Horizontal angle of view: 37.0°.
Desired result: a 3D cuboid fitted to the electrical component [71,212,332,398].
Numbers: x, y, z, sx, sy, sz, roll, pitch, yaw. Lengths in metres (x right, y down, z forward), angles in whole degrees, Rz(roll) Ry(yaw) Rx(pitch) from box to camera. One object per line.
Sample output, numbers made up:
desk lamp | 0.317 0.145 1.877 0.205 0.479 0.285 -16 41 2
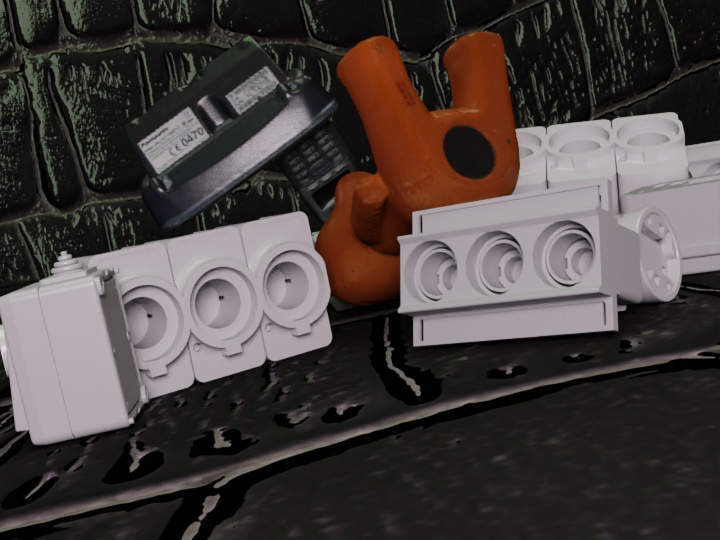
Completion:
electrical component | -0.099 0.021 0.681 0.150 0.089 0.062 -15 6 -32

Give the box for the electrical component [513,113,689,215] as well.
electrical component | 0.170 -0.073 0.822 0.150 0.061 0.089 -5 34 13

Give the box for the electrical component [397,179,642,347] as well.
electrical component | 0.089 0.001 0.596 0.121 0.078 0.063 -8 -13 36

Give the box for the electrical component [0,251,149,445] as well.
electrical component | -0.157 0.039 0.578 0.061 0.096 0.061 -12 5 -2

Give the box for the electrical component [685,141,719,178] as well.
electrical component | 0.299 -0.061 0.842 0.063 0.078 0.121 11 -7 -30

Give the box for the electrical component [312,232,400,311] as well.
electrical component | 0.000 0.000 0.898 0.062 0.061 0.096 -12 13 -9

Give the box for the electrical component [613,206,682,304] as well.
electrical component | 0.153 -0.006 0.626 0.047 0.055 0.055 -12 4 40

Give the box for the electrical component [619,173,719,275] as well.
electrical component | 0.238 -0.033 0.714 0.113 0.057 0.078 -8 6 30

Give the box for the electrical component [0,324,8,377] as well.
electrical component | -0.254 0.058 0.886 0.081 0.043 0.043 -13 5 -20
